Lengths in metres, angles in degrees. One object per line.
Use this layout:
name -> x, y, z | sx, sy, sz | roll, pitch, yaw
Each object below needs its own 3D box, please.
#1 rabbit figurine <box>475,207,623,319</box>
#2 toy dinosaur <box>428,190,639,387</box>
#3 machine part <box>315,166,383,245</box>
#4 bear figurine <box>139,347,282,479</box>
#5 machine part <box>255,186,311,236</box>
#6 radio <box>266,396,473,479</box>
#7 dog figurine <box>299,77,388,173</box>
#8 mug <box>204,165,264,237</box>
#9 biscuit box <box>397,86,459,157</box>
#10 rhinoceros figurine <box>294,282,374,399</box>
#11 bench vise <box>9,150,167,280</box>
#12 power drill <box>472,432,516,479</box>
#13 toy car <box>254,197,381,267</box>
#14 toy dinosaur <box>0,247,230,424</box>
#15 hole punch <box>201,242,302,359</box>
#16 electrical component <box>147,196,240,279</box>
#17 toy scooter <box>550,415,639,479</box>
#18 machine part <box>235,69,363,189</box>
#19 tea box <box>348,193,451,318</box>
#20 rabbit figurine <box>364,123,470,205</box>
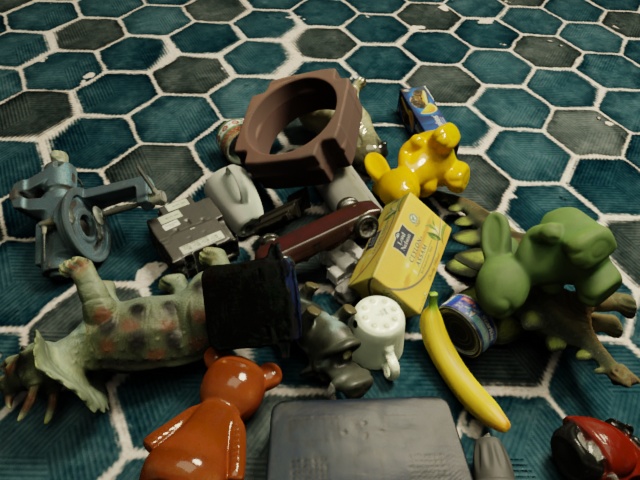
rabbit figurine -> 0.273, 0.027, 0.706 | 0.170, 0.121, 0.159 | -31, 45, 4
toy dinosaur -> 0.303, 0.042, 0.822 | 0.199, 0.104, 0.472 | -11, 38, -8
machine part -> 0.047, -0.075, 0.930 | 0.079, 0.079, 0.243 | -17, 51, -18
bear figurine -> -0.127, 0.228, 0.634 | 0.120, 0.131, 0.196 | 15, 30, 8
machine part -> -0.055, -0.046, 0.881 | 0.039, 0.084, 0.139 | 55, 28, -6
radio -> 0.051, 0.258, 0.627 | 0.230, 0.073, 0.131 | 0, 46, -6
dog figurine -> 0.033, -0.210, 1.032 | 0.172, 0.121, 0.191 | -10, 56, 3
mug -> -0.134, -0.067, 0.897 | 0.081, 0.109, 0.107 | -19, 63, -29
biscuit box -> 0.217, -0.233, 1.095 | 0.059, 0.062, 0.203 | -9, 48, -10
rhinoceros figurine -> -0.003, 0.133, 0.716 | 0.073, 0.112, 0.191 | 0, 27, -41
bench vise -> -0.357, -0.056, 0.844 | 0.241, 0.128, 0.224 | -15, 55, 7
power drill -> 0.257, 0.314, 0.544 | 0.207, 0.085, 0.232 | -4, 51, 22
toy car -> -0.002, -0.002, 0.804 | 0.202, 0.053, 0.089 | -25, 27, -9
toy dinosaur -> -0.213, 0.117, 0.716 | 0.405, 0.131, 0.192 | -8, 64, -24
hole punch -> -0.079, 0.079, 0.693 | 0.116, 0.092, 0.142 | -6, 85, 11
electrical component -> -0.209, -0.010, 0.866 | 0.115, 0.058, 0.134 | -22, 52, -25
toy scooter -> 0.368, 0.281, 0.623 | 0.135, 0.075, 0.184 | -13, 53, -14
machine part -> -0.034, -0.191, 0.938 | 0.202, 0.087, 0.201 | -4, 58, 27
tea box -> 0.123, 0.025, 0.810 | 0.098, 0.068, 0.169 | 38, 57, -17
rabbit figurine -> 0.152, -0.116, 0.922 | 0.163, 0.121, 0.173 | 10, 45, 37
